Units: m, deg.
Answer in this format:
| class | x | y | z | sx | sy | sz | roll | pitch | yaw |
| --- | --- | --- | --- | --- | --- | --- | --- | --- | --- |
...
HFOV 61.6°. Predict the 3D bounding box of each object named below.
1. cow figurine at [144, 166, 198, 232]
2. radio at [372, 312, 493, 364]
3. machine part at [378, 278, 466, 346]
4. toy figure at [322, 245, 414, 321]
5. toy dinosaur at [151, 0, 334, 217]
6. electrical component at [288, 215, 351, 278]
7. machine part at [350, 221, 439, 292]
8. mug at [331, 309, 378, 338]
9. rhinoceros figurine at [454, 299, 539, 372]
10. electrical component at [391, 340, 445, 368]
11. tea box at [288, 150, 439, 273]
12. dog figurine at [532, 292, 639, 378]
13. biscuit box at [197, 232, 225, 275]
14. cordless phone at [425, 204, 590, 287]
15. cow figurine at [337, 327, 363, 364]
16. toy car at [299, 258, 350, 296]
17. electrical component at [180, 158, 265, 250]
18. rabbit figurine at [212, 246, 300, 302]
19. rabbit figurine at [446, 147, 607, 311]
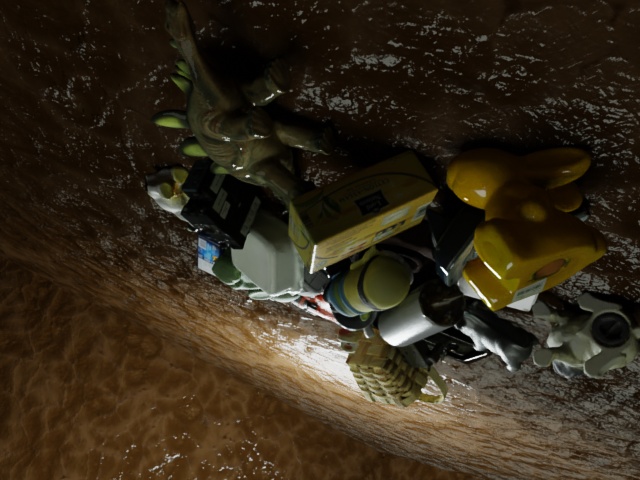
| class | x | y | z | sx | sy | sz | roll | pitch | yaw |
| --- | --- | --- | --- | --- | --- | --- | --- | --- | --- |
| cow figurine | -0.246 | -0.063 | 0.987 | 0.098 | 0.068 | 0.167 | 7 | 148 | 43 |
| radio | 0.209 | 0.158 | 1.032 | 0.230 | 0.073 | 0.131 | 23 | 155 | 3 |
| machine part | 0.158 | 0.119 | 0.860 | 0.079 | 0.079 | 0.243 | 26 | 153 | -6 |
| toy figure | 0.070 | 0.077 | 0.825 | 0.082 | 0.089 | 0.180 | 28 | 147 | -23 |
| toy dinosaur | -0.086 | -0.121 | 0.695 | 0.199 | 0.105 | 0.470 | 20 | 162 | 25 |
| electrical component | -0.002 | -0.003 | 0.886 | 0.119 | 0.048 | 0.074 | 55 | 173 | 28 |
| machine part | 0.134 | 0.022 | 0.843 | 0.179 | 0.056 | 0.179 | 18 | 154 | 9 |
| mug | 0.067 | 0.119 | 0.971 | 0.109 | 0.081 | 0.107 | 55 | -176 | -7 |
| rhinoceros figurine | 0.268 | 0.146 | 0.903 | 0.191 | 0.073 | 0.112 | 32 | 180 | 41 |
| electrical component | 0.190 | 0.211 | 1.024 | 0.078 | 0.045 | 0.102 | 54 | 149 | 0 |
| tea box | 0.049 | -0.034 | 0.666 | 0.068 | 0.170 | 0.098 | 62 | 164 | 20 |
| dog figurine | 0.436 | 0.163 | 0.841 | 0.173 | 0.121 | 0.190 | 3 | 163 | 43 |
| biscuit box | -0.219 | 0.014 | 1.127 | 0.059 | 0.063 | 0.202 | 25 | 155 | -3 |
| cordless phone | 0.232 | -0.006 | 0.681 | 0.184 | 0.089 | 0.146 | -14 | 164 | 11 |
| cow figurine | 0.109 | 0.238 | 1.256 | 0.086 | 0.127 | 0.194 | 3 | 163 | 38 |
| toy car | -0.021 | 0.048 | 0.977 | 0.109 | 0.103 | 0.161 | -2 | 147 | 42 |
| electrical component | -0.156 | -0.065 | 0.847 | 0.058 | 0.115 | 0.134 | 2 | 148 | 31 |
| rabbit figurine | -0.117 | 0.074 | 1.071 | 0.170 | 0.121 | 0.159 | 33 | 159 | 2 |
| rabbit figurine | 0.205 | -0.039 | 0.564 | 0.162 | 0.173 | 0.121 | -28 | 144 | 2 |
